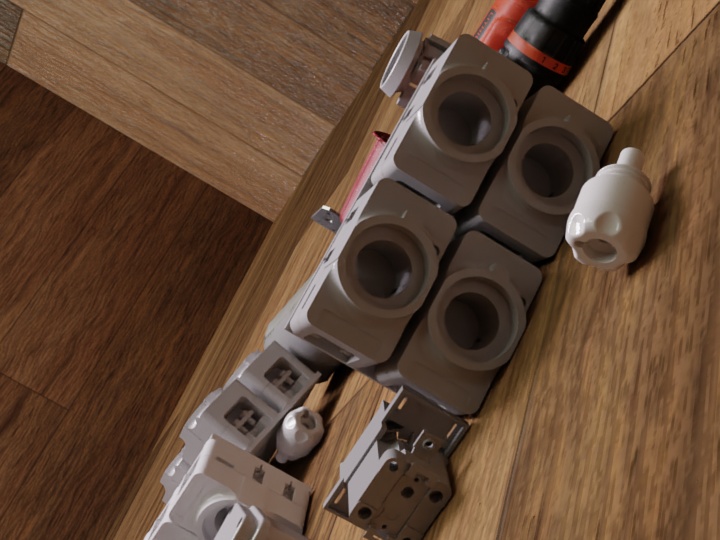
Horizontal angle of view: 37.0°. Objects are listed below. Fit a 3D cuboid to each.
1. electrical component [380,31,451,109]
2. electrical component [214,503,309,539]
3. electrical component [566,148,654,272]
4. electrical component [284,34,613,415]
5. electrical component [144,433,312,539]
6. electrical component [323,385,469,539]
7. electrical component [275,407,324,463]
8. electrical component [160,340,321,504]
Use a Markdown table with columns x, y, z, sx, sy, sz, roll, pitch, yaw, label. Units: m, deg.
| x | y | z | sx | sy | sz | roll | pitch | yaw | label |
| --- | --- | --- | --- | --- | --- | --- | --- | --- | --- |
| 0.053 | -0.159 | 0.874 | 0.078 | 0.057 | 0.058 | -54 | 14 | 51 | electrical component |
| -0.081 | 0.218 | 0.715 | 0.113 | 0.057 | 0.078 | -61 | 8 | -10 | electrical component |
| 0.116 | -0.031 | 0.486 | 0.035 | 0.035 | 0.061 | -48 | 12 | 55 | electrical component |
| 0.053 | -0.024 | 0.597 | 0.186 | 0.105 | 0.060 | -62 | 8 | -15 | electrical component |
| -0.114 | 0.214 | 0.816 | 0.150 | 0.089 | 0.061 | -56 | 9 | 21 | electrical component |
| 0.019 | 0.107 | 0.557 | 0.081 | 0.042 | 0.063 | -58 | 10 | 14 | electrical component |
| -0.055 | 0.144 | 0.911 | 0.061 | 0.035 | 0.035 | -55 | 9 | 43 | electrical component |
| -0.115 | 0.153 | 0.978 | 0.105 | 0.060 | 0.186 | -46 | -9 | -39 | electrical component |
